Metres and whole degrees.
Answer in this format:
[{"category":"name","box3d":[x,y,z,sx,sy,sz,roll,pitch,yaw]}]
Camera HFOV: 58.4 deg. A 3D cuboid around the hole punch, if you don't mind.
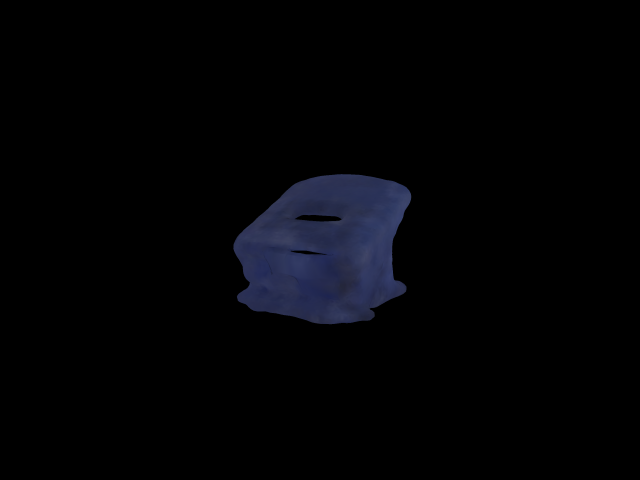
[{"category":"hole punch","box3d":[0.004,0.001,0.400,0.108,0.091,0.101,6,11,32]}]
